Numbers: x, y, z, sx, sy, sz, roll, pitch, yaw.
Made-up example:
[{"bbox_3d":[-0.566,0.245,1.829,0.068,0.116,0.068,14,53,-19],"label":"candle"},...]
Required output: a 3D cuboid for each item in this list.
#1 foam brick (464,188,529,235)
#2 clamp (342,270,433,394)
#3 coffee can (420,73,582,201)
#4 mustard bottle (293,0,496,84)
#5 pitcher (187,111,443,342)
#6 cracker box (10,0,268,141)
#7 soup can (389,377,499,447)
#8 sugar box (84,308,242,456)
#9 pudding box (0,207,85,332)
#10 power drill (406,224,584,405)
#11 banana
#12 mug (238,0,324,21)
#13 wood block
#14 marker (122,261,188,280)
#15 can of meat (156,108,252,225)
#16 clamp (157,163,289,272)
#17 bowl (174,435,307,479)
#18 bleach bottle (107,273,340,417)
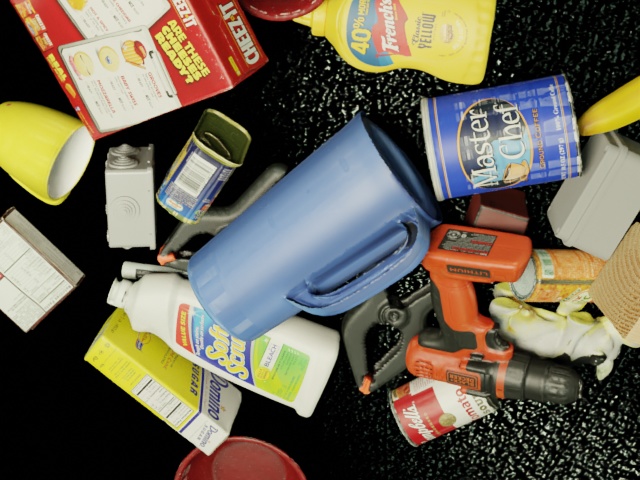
[{"bbox_3d":[0.178,-0.020,1.083,0.053,0.078,0.051,16,114,1],"label":"foam brick"},{"bbox_3d":[0.090,0.074,1.151,0.164,0.036,0.210,12,111,1],"label":"clamp"},{"bbox_3d":[0.175,-0.099,1.037,0.140,0.102,0.103,-9,110,10],"label":"coffee can"},{"bbox_3d":[0.069,-0.209,1.031,0.191,0.058,0.096,8,110,4],"label":"mustard bottle"},{"bbox_3d":[-0.007,0.001,1.048,0.243,0.149,0.145,-37,93,15],"label":"pitcher"},{"bbox_3d":[-0.173,-0.200,1.011,0.214,0.072,0.164,-13,112,41],"label":"cracker box"},{"bbox_3d":[0.136,0.176,1.170,0.102,0.068,0.068,-27,106,15],"label":"soup can"},{"bbox_3d":[-0.170,0.151,1.182,0.176,0.093,0.048,37,112,-9],"label":"sugar box"},{"bbox_3d":[-0.333,0.034,1.184,0.090,0.039,0.113,-40,104,18],"label":"pudding box"},{"bbox_3d":[0.171,0.080,1.057,0.185,0.057,0.188,9,127,21],"label":"power drill"},{"bbox_3d":[0.334,-0.158,1.018,0.198,0.069,0.037,-35,67,23],"label":"banana"},{"bbox_3d":[-0.027,-0.266,0.995,0.117,0.081,0.093,1,146,-10],"label":"mug"},{"bbox_3d":[0.384,0.070,1.055,0.205,0.090,0.091,20,112,-22],"label":"wood block"},{"bbox_3d":[-0.157,0.039,1.175,0.121,0.020,0.020,7,112,4],"label":"marker"},{"bbox_3d":[-0.119,-0.074,1.083,0.057,0.102,0.084,33,113,-11],"label":"can of meat"},{"bbox_3d":[-0.086,0.002,1.143,0.171,0.039,0.120,-24,102,12],"label":"clamp"},{"bbox_3d":[-0.087,0.286,1.245,0.162,0.055,0.162,2,112,6],"label":"bowl"},{"bbox_3d":[-0.110,0.104,1.162,0.250,0.068,0.103,20,115,-5],"label":"bleach bottle"}]
